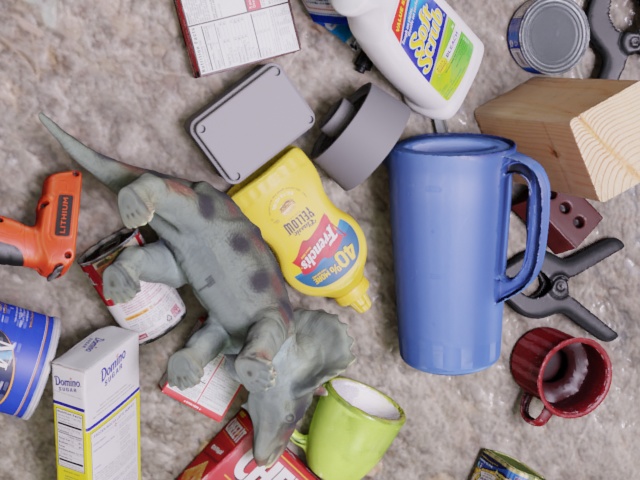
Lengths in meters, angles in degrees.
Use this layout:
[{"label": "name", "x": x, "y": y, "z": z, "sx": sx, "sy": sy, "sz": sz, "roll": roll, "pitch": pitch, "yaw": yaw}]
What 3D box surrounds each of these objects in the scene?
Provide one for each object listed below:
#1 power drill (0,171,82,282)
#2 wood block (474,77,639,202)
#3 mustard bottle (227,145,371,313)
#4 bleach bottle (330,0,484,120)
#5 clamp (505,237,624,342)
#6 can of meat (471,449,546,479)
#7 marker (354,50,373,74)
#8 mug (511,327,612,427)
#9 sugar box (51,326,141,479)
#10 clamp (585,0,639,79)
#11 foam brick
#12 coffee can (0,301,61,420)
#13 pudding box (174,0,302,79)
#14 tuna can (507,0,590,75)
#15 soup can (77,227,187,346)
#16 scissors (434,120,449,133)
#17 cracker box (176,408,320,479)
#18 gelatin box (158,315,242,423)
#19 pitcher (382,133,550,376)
[{"label": "power drill", "x": -0.321, "y": -0.041, "z": 0.996, "sx": 0.187, "sy": 0.057, "sz": 0.184, "roll": 8, "pitch": 72, "yaw": -23}, {"label": "wood block", "x": 0.254, "y": -0.108, "z": 1.099, "sx": 0.090, "sy": 0.206, "sz": 0.091, "roll": -29, "pitch": 107, "yaw": -11}, {"label": "mustard bottle", "x": -0.007, "y": 0.001, "z": 1.115, "sx": 0.096, "sy": 0.058, "sz": 0.191, "roll": -39, "pitch": 108, "yaw": -4}, {"label": "bleach bottle", "x": 0.074, "y": -0.206, "z": 1.031, "sx": 0.250, "sy": 0.068, "sz": 0.102, "roll": 26, "pitch": 91, "yaw": -56}, {"label": "clamp", "x": 0.275, "y": 0.043, "z": 1.221, "sx": 0.171, "sy": 0.039, "sz": 0.120, "roll": 14, "pitch": 80, "yaw": -16}, {"label": "can of meat", "x": 0.206, "y": 0.291, "z": 1.208, "sx": 0.057, "sy": 0.102, "sz": 0.084, "roll": 22, "pitch": 90, "yaw": -18}, {"label": "marker", "x": 0.068, "y": -0.231, "z": 1.120, "sx": 0.020, "sy": 0.020, "sz": 0.121, "roll": 25, "pitch": 91, "yaw": -19}, {"label": "mug", "x": 0.264, "y": 0.157, "z": 1.213, "sx": 0.093, "sy": 0.082, "sz": 0.117, "roll": 26, "pitch": 91, "yaw": -20}, {"label": "sugar box", "x": -0.217, "y": 0.181, "z": 1.044, "sx": 0.048, "sy": 0.093, "sz": 0.176, "roll": 10, "pitch": 113, "yaw": 22}, {"label": "clamp", "x": 0.339, "y": -0.210, "z": 1.184, "sx": 0.164, "sy": 0.036, "sz": 0.210, "roll": -20, "pitch": 91, "yaw": 5}, {"label": "foam brick", "x": 0.262, "y": -0.031, "z": 1.184, "sx": 0.078, "sy": 0.051, "sz": 0.053, "roll": 45, "pitch": 74, "yaw": -3}, {"label": "coffee can", "x": -0.330, "y": 0.103, "z": 1.010, "sx": 0.140, "sy": 0.103, "sz": 0.103, "roll": 19, "pitch": 93, "yaw": -19}, {"label": "pudding box", "x": -0.083, "y": -0.218, "z": 1.066, "sx": 0.113, "sy": 0.039, "sz": 0.090, "roll": -16, "pitch": 103, "yaw": -12}, {"label": "tuna can", "x": 0.250, "y": -0.224, "z": 1.170, "sx": 0.086, "sy": 0.034, "sz": 0.086, "roll": -3, "pitch": 100, "yaw": -17}, {"label": "soup can", "x": -0.186, "y": 0.046, "z": 1.063, "sx": 0.068, "sy": 0.069, "sz": 0.102, "roll": -33, "pitch": 108, "yaw": -10}, {"label": "scissors", "x": 0.131, "y": -0.062, "z": 1.170, "sx": 0.096, "sy": 0.016, "sz": 0.201, "roll": -34, "pitch": 107, "yaw": -9}, {"label": "cracker box", "x": -0.093, "y": 0.315, "z": 1.135, "sx": 0.213, "sy": 0.072, "sz": 0.164, "roll": -46, "pitch": 109, "yaw": -6}, {"label": "gelatin box", "x": -0.115, "y": 0.135, "z": 1.120, "sx": 0.073, "sy": 0.030, "sz": 0.089, "roll": 31, "pitch": 89, "yaw": -18}, {"label": "pitcher", "x": 0.144, "y": 0.013, "z": 1.105, "sx": 0.145, "sy": 0.149, "sz": 0.243, "roll": -5, "pitch": 105, "yaw": -11}]
